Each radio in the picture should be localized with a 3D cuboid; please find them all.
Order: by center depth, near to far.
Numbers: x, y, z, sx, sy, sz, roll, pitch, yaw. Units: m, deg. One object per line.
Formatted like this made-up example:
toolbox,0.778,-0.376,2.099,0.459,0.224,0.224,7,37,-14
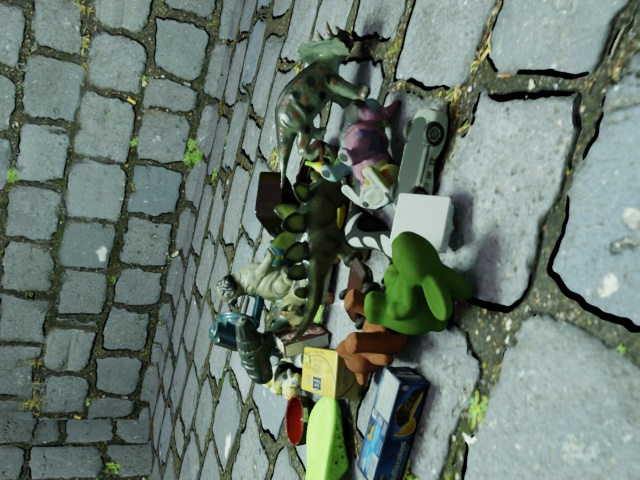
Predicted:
radio,-0.113,-0.091,1.458,0.229,0.073,0.131,69,-155,-73

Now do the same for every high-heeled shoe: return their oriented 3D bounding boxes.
high-heeled shoe,0.125,-0.029,1.033,0.145,0.086,0.249,-59,36,34

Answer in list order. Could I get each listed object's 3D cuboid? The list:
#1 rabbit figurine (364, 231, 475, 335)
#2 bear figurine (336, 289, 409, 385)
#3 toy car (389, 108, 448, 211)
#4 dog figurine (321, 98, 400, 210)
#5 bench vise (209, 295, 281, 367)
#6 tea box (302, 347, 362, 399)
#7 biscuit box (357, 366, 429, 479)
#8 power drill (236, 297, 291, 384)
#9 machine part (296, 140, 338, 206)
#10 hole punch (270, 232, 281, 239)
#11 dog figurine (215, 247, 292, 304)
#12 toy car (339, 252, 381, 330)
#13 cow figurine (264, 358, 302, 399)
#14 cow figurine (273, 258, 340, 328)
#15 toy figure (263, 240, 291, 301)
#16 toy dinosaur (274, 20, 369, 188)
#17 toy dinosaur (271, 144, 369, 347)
rabbit figurine,0.149,0.071,0.844,0.159,0.121,0.170,30,141,34
bear figurine,0.076,0.186,0.994,0.196,0.132,0.120,131,147,-52
toy car,0.179,-0.137,0.975,0.074,0.056,0.201,27,108,58
dog figurine,0.113,-0.189,1.094,0.219,0.191,0.108,-55,5,-32
bench vise,-0.193,0.233,1.506,0.129,0.223,0.240,133,151,-54
tea box,0.024,0.283,1.156,0.170,0.068,0.098,-19,64,62
biscuit box,0.124,0.322,0.927,0.059,0.063,0.202,35,114,63
power drill,-0.127,0.230,1.337,0.207,0.086,0.231,-54,-34,-50
machine part,-0.007,-0.168,1.397,0.179,0.056,0.179,10,90,66
hole punch,-0.054,0.006,1.371,0.092,0.142,0.115,-47,-20,-8
dog figurine,-0.165,0.131,1.441,0.190,0.172,0.121,-40,-10,1
toy car,0.079,0.100,1.050,0.202,0.053,0.089,94,154,-53
cow figurine,-0.078,0.353,1.361,0.098,0.068,0.167,-61,20,-17
cow figurine,-0.034,0.115,1.271,0.085,0.127,0.194,-167,89,-69
toy figure,-0.129,0.086,1.535,0.082,0.089,0.180,135,136,-75
toy dinosaur,-0.031,-0.329,1.278,0.404,0.192,0.131,-52,18,4
toy dinosaur,-0.002,-0.003,1.158,0.105,0.198,0.471,142,134,-61
